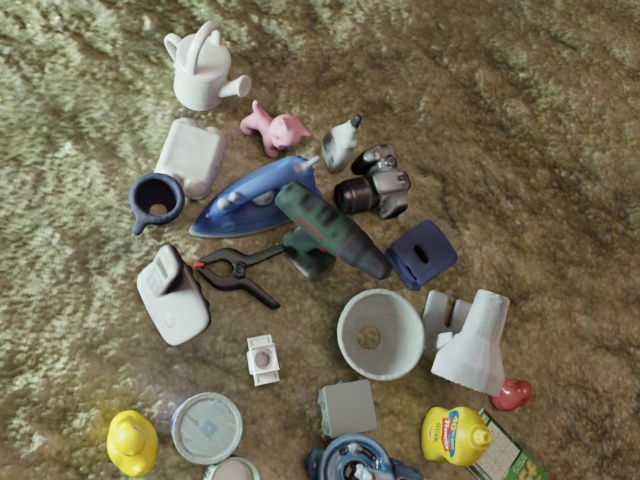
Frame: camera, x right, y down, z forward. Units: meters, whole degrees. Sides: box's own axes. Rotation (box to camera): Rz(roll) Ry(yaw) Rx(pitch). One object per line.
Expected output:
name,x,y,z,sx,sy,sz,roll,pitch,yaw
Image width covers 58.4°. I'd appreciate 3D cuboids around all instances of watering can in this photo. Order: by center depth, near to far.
watering can,-0.207,-0.325,1.054,0.173,0.193,0.101,15,70,-12

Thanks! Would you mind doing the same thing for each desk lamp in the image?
desk lamp,0.258,0.178,1.033,0.118,0.213,0.203,20,69,-10

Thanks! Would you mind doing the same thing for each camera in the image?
camera,0.098,-0.112,1.132,0.137,0.100,0.143,-13,78,-20

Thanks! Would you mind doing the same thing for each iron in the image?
iron,-0.113,-0.082,1.038,0.259,0.141,0.118,-27,83,-22

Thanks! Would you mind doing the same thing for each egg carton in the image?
egg carton,-0.238,-0.150,1.060,0.107,0.069,0.150,17,70,-11

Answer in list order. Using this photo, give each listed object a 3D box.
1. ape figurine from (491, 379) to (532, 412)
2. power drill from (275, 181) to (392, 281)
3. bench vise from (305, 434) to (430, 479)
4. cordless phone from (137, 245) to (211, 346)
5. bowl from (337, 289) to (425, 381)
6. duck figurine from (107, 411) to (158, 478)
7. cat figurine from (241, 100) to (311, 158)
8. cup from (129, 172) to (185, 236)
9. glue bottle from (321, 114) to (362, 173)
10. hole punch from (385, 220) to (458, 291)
ape figurine,0.373,0.291,1.099,0.078,0.092,0.076,43,67,0
power drill,0.009,0.004,1.013,0.229,0.208,0.076,43,67,-1
bench vise,0.097,0.372,0.924,0.208,0.219,0.121,-2,74,-17
cordless phone,-0.233,0.087,0.929,0.094,0.184,0.147,-29,84,-22
bowl,0.104,0.178,1.062,0.168,0.074,0.167,5,73,-15
duck figurine,-0.293,0.320,0.895,0.078,0.086,0.104,-17,79,-20
cat figurine,-0.084,-0.219,1.101,0.128,0.117,0.067,41,67,-1
cup,-0.291,-0.049,1.001,0.092,0.094,0.118,28,68,-7
glue bottle,0.047,-0.195,1.103,0.037,0.173,0.078,-11,77,-19
hole punch,0.199,0.031,1.125,0.101,0.091,0.108,-35,86,-22
